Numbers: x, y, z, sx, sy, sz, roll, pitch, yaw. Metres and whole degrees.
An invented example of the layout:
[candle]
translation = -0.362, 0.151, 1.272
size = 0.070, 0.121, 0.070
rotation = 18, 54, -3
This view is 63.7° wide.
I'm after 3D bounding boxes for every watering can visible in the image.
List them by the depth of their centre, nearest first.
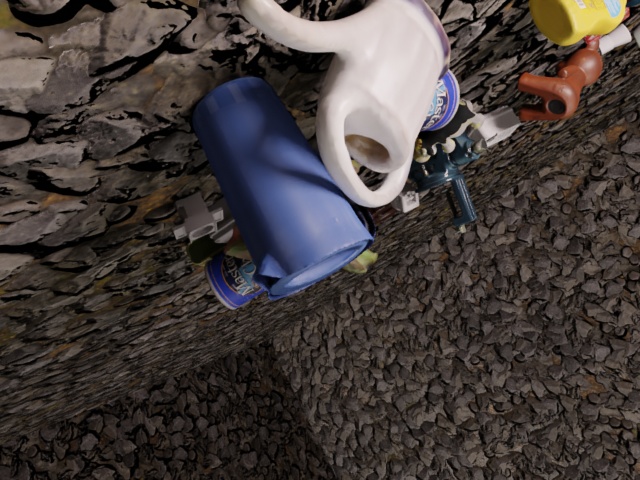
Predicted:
[watering can]
translation = 0.049, -0.176, 0.534
size = 0.227, 0.104, 0.341
rotation = -67, 149, -18

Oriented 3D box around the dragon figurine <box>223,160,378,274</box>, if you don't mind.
[dragon figurine]
translation = 0.003, -0.042, 0.839
size = 0.413, 0.246, 0.120
rotation = -11, 153, -48
